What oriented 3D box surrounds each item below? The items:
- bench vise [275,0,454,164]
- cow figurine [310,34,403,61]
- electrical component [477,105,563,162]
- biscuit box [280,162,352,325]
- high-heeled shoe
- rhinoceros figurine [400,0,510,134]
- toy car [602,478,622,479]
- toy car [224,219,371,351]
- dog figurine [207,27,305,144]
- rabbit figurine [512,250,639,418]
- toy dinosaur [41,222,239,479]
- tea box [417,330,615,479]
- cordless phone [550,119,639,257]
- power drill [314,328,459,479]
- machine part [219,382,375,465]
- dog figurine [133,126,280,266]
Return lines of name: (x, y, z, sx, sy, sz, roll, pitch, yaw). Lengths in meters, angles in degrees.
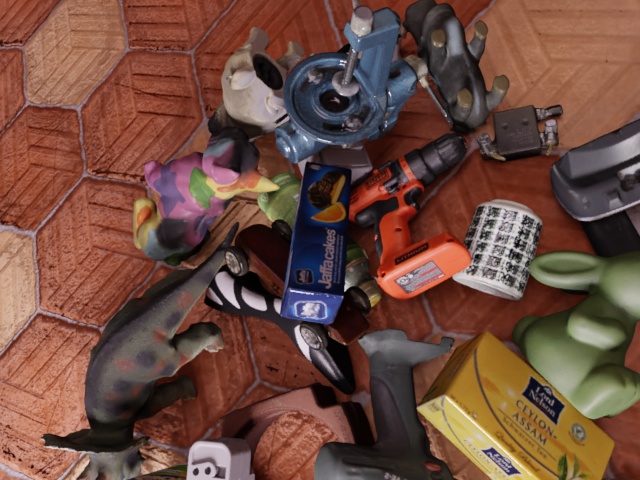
bench vise: (0.051, -0.180, 0.612, 0.224, 0.240, 0.129, -21, 74, -11)
cow figurine: (0.039, -0.247, 0.777, 0.167, 0.068, 0.098, -8, 73, 20)
electrical component: (0.251, -0.131, 0.672, 0.102, 0.045, 0.078, -2, 76, 22)
biscuit box: (-0.001, -0.002, 0.625, 0.063, 0.059, 0.203, 10, 49, -5)
high-heeled shoe: (-0.064, 0.123, 0.717, 0.145, 0.086, 0.249, -40, 64, 17)
rhinoceros figurine: (0.172, -0.235, 0.704, 0.073, 0.112, 0.190, -22, 80, -5)
toy car: (0.289, 0.289, 0.518, 0.161, 0.109, 0.103, -51, 40, 15)
toy car: (-0.028, 0.053, 0.647, 0.202, 0.053, 0.089, 41, 51, 22)
dog figurine: (-0.111, -0.182, 0.743, 0.191, 0.172, 0.121, -28, 76, 34)
rabbit figurine: (0.298, 0.077, 0.560, 0.170, 0.121, 0.159, -52, 43, 14)
toy dinosaur: (-0.231, 0.158, 0.682, 0.131, 0.192, 0.404, 27, 110, 17)
tea box: (0.197, 0.188, 0.545, 0.170, 0.068, 0.098, 40, 57, 6)
cordless phone: (0.359, -0.036, 0.595, 0.147, 0.088, 0.184, -25, 79, 13)
power drill: (0.109, 0.210, 0.592, 0.232, 0.086, 0.207, 14, 67, -17)
machine part: (-0.027, 0.289, 0.647, 0.201, 0.087, 0.201, -24, 66, 14)
dog figurine: (-0.159, -0.056, 0.744, 0.219, 0.108, 0.191, 1, 79, 45)
